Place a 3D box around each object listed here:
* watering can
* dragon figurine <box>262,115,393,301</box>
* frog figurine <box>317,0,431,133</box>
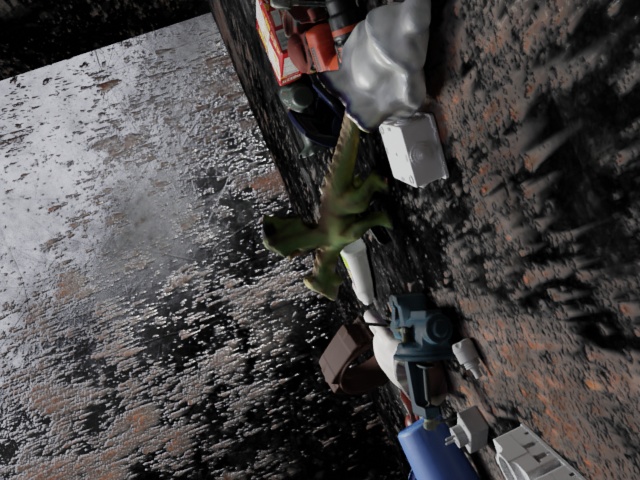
[{"bbox_3d":[0.214,0.302,1.156,0.345,0.104,0.225,55,174,-12],"label":"watering can"},{"bbox_3d":[0.003,-0.049,0.979,0.124,0.244,0.401,42,154,49],"label":"dragon figurine"},{"bbox_3d":[0.086,-0.219,0.606,0.156,0.122,0.140,-52,42,40],"label":"frog figurine"}]
